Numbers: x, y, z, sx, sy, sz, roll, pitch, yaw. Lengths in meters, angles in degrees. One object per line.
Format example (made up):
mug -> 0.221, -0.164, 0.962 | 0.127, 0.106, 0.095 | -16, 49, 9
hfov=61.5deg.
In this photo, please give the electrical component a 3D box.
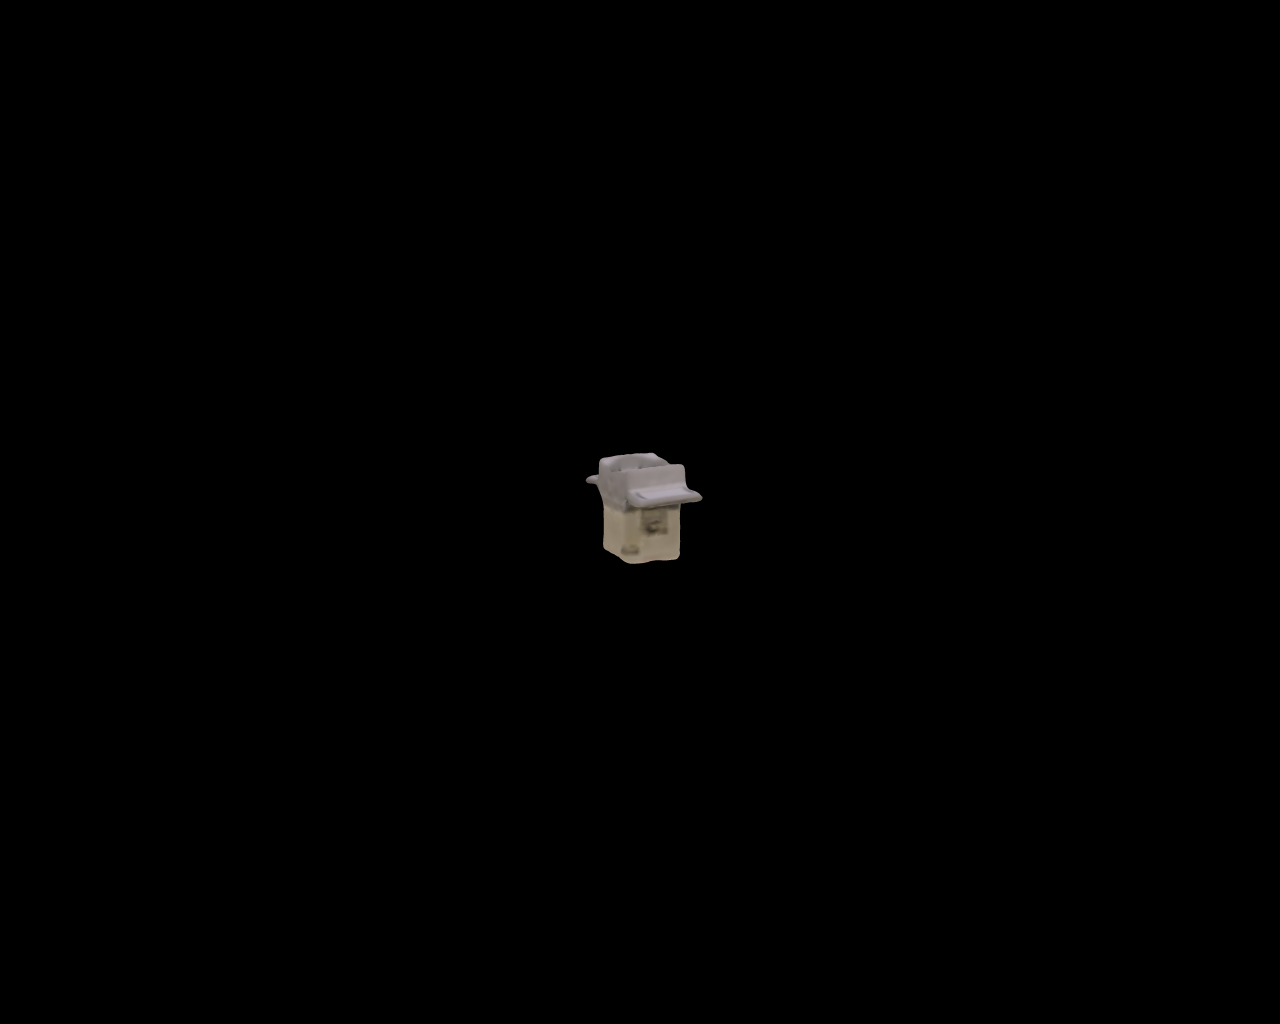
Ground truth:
electrical component -> 0.001, -0.003, 0.650 | 0.042, 0.063, 0.081 | -6, 15, -23
